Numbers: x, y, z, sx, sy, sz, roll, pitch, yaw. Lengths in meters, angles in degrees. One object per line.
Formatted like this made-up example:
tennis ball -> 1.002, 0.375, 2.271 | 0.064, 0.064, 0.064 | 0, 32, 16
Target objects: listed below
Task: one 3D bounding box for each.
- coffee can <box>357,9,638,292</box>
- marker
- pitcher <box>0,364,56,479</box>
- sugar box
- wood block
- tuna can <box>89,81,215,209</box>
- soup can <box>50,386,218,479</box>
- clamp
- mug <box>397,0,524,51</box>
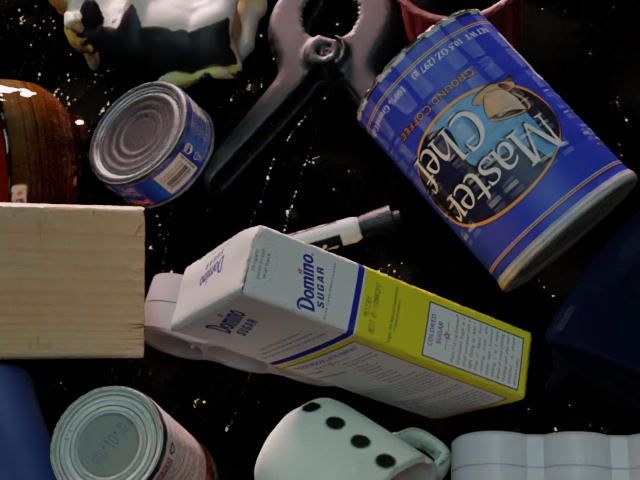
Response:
coffee can -> 0.105, -0.054, 0.646 | 0.102, 0.103, 0.140 | -38, 76, -8
marker -> -0.005, 0.001, 0.705 | 0.121, 0.020, 0.020 | -16, 62, 4
pitcher -> -0.177, 0.194, 0.569 | 0.145, 0.149, 0.243 | -37, 68, 18
sugar box -> 0.018, 0.049, 0.584 | 0.176, 0.094, 0.048 | 25, 63, -23
wood block -> -0.212, 0.026, 0.628 | 0.205, 0.090, 0.091 | 2, 84, -17
tuna can -> -0.117, -0.067, 0.740 | 0.086, 0.033, 0.086 | -16, 56, 24
soup can -> -0.105, 0.131, 0.615 | 0.068, 0.102, 0.068 | -5, 64, 10
clamp -> -0.003, -0.120, 0.755 | 0.164, 0.036, 0.210 | -6, 67, 9
mug -> 0.103, -0.171, 0.732 | 0.093, 0.081, 0.117 | 25, 72, 22
